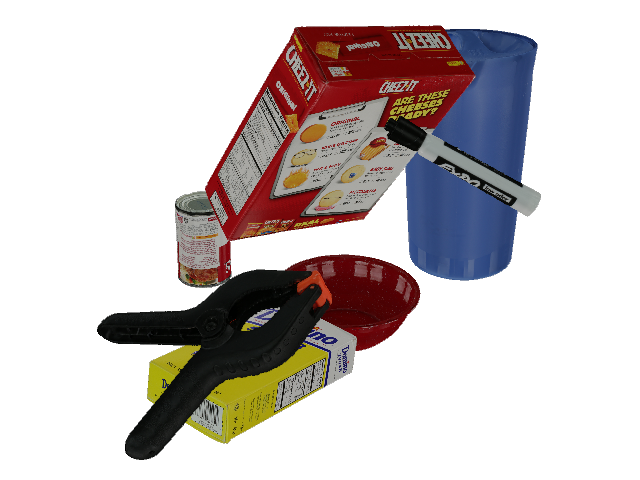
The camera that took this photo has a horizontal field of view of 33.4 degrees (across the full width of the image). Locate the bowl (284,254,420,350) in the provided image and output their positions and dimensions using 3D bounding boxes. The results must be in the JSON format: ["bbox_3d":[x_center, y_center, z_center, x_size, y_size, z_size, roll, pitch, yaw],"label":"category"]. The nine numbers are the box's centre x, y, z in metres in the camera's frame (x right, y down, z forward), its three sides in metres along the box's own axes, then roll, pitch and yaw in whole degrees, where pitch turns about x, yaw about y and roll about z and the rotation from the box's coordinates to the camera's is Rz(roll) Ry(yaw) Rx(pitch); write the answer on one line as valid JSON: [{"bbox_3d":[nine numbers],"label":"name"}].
[{"bbox_3d":[0.028,0.076,1.184,0.162,0.055,0.162,1,28,-1],"label":"bowl"}]

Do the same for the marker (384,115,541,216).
[{"bbox_3d":[0.099,-0.054,0.753,0.121,0.020,0.020,29,-3,-5],"label":"marker"}]

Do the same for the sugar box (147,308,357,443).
[{"bbox_3d":[-0.056,0.110,0.938,0.093,0.048,0.175,24,31,31],"label":"sugar box"}]

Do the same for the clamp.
[{"bbox_3d":[-0.072,0.077,0.726,0.171,0.120,0.039,-21,-35,10],"label":"clamp"}]

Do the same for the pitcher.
[{"bbox_3d":[0.151,-0.092,1.092,0.149,0.243,0.145,-10,25,-19],"label":"pitcher"}]

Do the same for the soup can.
[{"bbox_3d":[-0.145,-0.002,1.321,0.068,0.102,0.068,0,26,0],"label":"soup can"}]

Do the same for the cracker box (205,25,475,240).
[{"bbox_3d":[0.011,-0.096,0.951,0.163,0.072,0.214,-9,-30,-36],"label":"cracker box"}]
